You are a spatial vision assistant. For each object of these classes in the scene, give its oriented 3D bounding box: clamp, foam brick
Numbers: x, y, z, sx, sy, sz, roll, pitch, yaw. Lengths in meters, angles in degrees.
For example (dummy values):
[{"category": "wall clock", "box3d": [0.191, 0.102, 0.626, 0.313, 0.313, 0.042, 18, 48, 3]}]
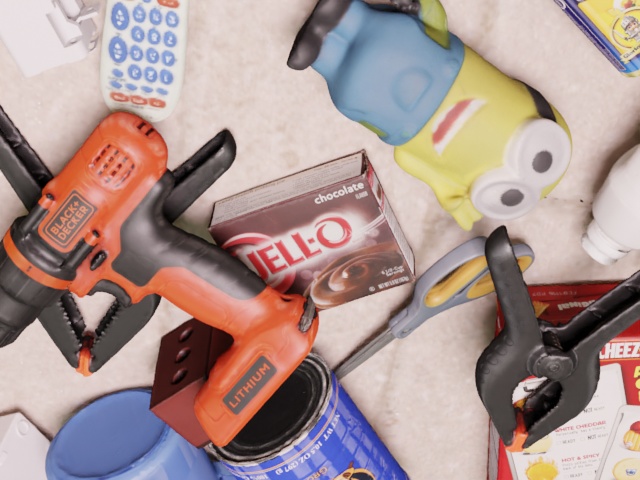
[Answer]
[{"category": "clamp", "box3d": [0.154, 0.065, 0.666, 0.120, 0.039, 0.171, 5, 128, 4]}, {"category": "clamp", "box3d": [-0.139, 0.003, 0.708, 0.164, 0.036, 0.210, 3, 123, -1]}, {"category": "foam brick", "box3d": [-0.080, 0.096, 0.751, 0.053, 0.078, 0.051, -34, 119, 20]}]

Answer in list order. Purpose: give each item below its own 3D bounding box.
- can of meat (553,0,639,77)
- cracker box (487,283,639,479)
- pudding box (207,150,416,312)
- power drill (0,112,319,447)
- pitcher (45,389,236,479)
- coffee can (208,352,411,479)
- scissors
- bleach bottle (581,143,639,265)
[{"category": "can of meat", "box3d": [0.178, -0.150, 0.580, 0.102, 0.057, 0.083, -38, 120, 25]}, {"category": "cracker box", "box3d": [0.208, 0.131, 0.779, 0.164, 0.072, 0.214, -3, 126, 2]}, {"category": "pudding box", "box3d": [-0.005, 0.001, 0.703, 0.113, 0.039, 0.090, -20, 123, 13]}, {"category": "power drill", "box3d": [-0.109, 0.042, 0.657, 0.187, 0.057, 0.185, 39, 109, -9]}, {"category": "pitcher", "box3d": [-0.108, 0.231, 0.831, 0.145, 0.149, 0.243, 1, 127, 28]}, {"category": "coffee can", "box3d": [-0.004, 0.164, 0.784, 0.103, 0.103, 0.140, -23, 123, 17]}, {"category": "scissors", "box3d": [0.078, 0.052, 0.749, 0.096, 0.016, 0.202, -10, 154, -29]}, {"category": "bleach bottle", "box3d": [0.242, -0.077, 0.621, 0.068, 0.102, 0.251, 49, 132, 18]}]
